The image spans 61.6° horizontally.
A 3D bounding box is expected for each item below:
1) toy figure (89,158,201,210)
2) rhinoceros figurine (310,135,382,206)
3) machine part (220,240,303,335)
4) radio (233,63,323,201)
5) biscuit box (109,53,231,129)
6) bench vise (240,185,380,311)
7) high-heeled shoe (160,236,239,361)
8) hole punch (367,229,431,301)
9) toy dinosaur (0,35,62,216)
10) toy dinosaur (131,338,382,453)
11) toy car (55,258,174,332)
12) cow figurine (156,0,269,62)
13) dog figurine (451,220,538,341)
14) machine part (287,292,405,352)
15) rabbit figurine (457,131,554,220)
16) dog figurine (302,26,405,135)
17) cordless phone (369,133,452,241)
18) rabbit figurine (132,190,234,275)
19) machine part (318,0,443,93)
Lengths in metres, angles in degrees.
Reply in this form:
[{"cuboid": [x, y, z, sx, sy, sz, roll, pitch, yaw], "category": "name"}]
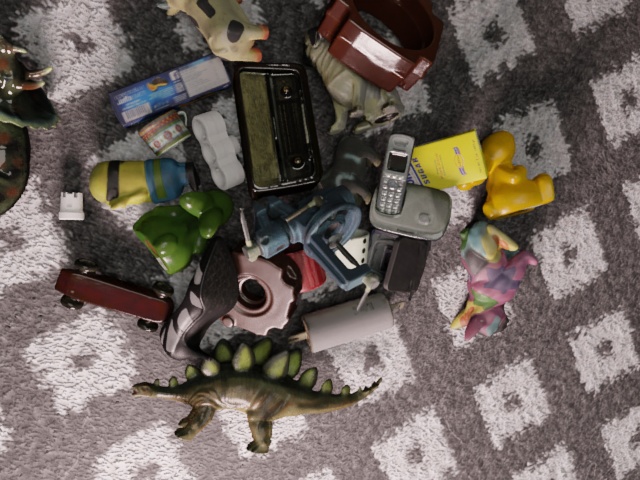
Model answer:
[{"cuboid": [-0.305, -0.103, 0.934, 0.180, 0.082, 0.089, -13, 89, -6], "category": "toy figure"}, {"cuboid": [0.040, -0.102, 1.014, 0.112, 0.073, 0.190, 22, 92, -16], "category": "rhinoceros figurine"}, {"cuboid": [-0.119, 0.088, 0.968, 0.180, 0.056, 0.179, 5, 114, 12], "category": "machine part"}, {"cuboid": [-0.076, -0.192, 0.950, 0.131, 0.073, 0.229, -7, 84, -12], "category": "radio"}, {"cuboid": [-0.258, -0.259, 0.933, 0.203, 0.063, 0.059, -24, 102, -8], "category": "biscuit box"}, {"cuboid": [-0.003, 0.005, 0.891, 0.224, 0.241, 0.128, -23, 145, -31], "category": "bench vise"}, {"cuboid": [-0.223, 0.101, 0.946, 0.086, 0.145, 0.248, 0, 104, -49], "category": "high-heeled shoe"}, {"cuboid": [0.147, 0.041, 1.059, 0.115, 0.092, 0.142, 12, 92, -43], "category": "hole punch"}, {"cuboid": [-0.540, -0.124, 0.865, 0.192, 0.131, 0.404, 12, 100, -13], "category": "toy dinosaur"}, {"cuboid": [-0.109, 0.292, 1.016, 0.471, 0.105, 0.198, 13, 91, -18], "category": "toy dinosaur"}, {"cuboid": [-0.362, 0.097, 0.959, 0.202, 0.053, 0.089, 20, 103, -18], "category": "toy car"}, {"cuboid": [-0.187, -0.381, 0.902, 0.127, 0.085, 0.195, -20, 69, -38], "category": "cow figurine"}, {"cuboid": [0.325, 0.091, 1.087, 0.191, 0.108, 0.219, 33, 92, -15], "category": "dog figurine"}, {"cuboid": [0.053, 0.159, 1.047, 0.243, 0.079, 0.079, -15, 100, -9], "category": "machine part"}, {"cuboid": [0.359, -0.130, 1.078, 0.162, 0.122, 0.173, -11, 86, -2], "category": "rabbit figurine"}, {"cuboid": [0.065, -0.305, 0.990, 0.172, 0.121, 0.190, -10, 81, -44], "category": "dog figurine"}, {"cuboid": [0.174, -0.099, 0.979, 0.147, 0.089, 0.184, 13, 116, 12], "category": "cordless phone"}, {"cuboid": [-0.225, -0.038, 0.936, 0.170, 0.159, 0.121, -40, 94, -21], "category": "rabbit figurine"}, {"cuboid": [0.108, -0.372, 0.944, 0.201, 0.087, 0.201, 28, 54, -13], "category": "machine part"}]
